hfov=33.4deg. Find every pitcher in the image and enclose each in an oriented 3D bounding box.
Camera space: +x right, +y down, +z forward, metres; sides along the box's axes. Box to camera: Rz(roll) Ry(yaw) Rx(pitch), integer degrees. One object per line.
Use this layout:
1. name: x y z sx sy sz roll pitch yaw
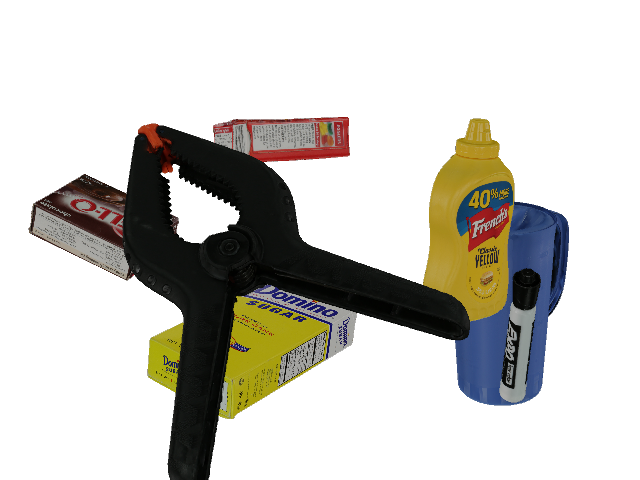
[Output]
1. pitcher: 0.235 0.076 1.344 0.149 0.243 0.145 1 21 12

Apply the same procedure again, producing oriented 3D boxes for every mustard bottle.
1. mustard bottle: 0.145 -0.021 1.025 0.096 0.192 0.058 -11 20 -37

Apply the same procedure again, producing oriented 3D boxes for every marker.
1. marker: 0.139 0.067 0.744 0.020 0.121 0.020 -1 41 1

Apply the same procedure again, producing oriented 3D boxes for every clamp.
1. clamp: -0.033 0.012 0.558 0.164 0.210 0.036 -23 -32 -9

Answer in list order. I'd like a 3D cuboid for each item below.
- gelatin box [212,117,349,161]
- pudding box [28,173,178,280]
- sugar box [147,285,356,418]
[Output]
1. gelatin box: -0.029 -0.070 0.746 0.073 0.030 0.089 -4 5 -20
2. pudding box: -0.206 -0.014 1.020 0.113 0.039 0.090 23 27 11
3. sugar box: -0.055 0.087 0.925 0.093 0.048 0.175 23 31 29
